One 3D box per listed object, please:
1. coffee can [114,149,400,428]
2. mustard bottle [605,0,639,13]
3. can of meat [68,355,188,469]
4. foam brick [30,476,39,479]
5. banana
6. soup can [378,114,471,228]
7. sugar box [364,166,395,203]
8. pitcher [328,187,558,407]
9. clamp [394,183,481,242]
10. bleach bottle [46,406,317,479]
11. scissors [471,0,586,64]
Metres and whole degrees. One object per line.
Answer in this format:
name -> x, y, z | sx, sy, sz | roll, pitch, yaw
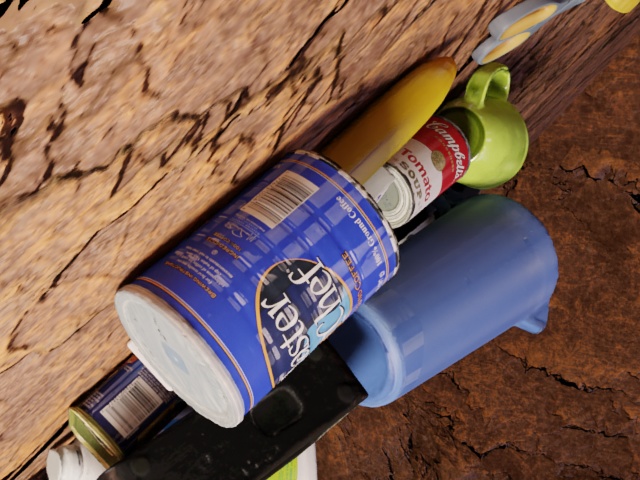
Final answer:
coffee can -> -0.036, 0.027, 0.636 | 0.140, 0.103, 0.103 | -42, 173, -24
mustard bottle -> 0.345, -0.309, 1.031 | 0.192, 0.058, 0.096 | -48, 173, 27
can of meat -> -0.145, 0.130, 0.828 | 0.083, 0.057, 0.102 | -43, 173, -22
foam brick -> -0.257, 0.251, 0.921 | 0.052, 0.051, 0.078 | -38, 171, -42
banana -> 0.025, -0.063, 0.751 | 0.198, 0.037, 0.069 | -43, -168, 2
soup can -> 0.079, -0.061, 0.935 | 0.102, 0.068, 0.069 | -38, 171, -44
sugar box -> -0.006, 0.001, 0.902 | 0.093, 0.048, 0.176 | -43, 176, -30
pitcher -> 0.097, 0.047, 0.987 | 0.242, 0.149, 0.145 | -27, 124, -42
clamp -> 0.117, -0.040, 1.113 | 0.036, 0.164, 0.210 | 7, -98, 50
bleach bottle -> -0.119, 0.194, 0.942 | 0.250, 0.102, 0.068 | 1, 171, -40
scissors -> 0.205, -0.199, 0.927 | 0.201, 0.016, 0.096 | -26, 170, -38
